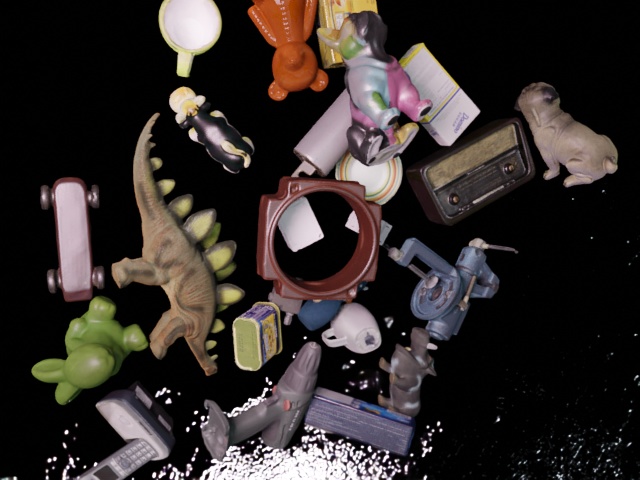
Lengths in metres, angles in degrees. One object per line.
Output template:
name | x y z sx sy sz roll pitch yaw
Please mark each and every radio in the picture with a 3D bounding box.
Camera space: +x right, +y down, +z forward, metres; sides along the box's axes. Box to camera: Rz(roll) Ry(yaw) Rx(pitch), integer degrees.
radio | 0.294 -0.130 1.037 0.230 0.073 0.131 -28 105 -9

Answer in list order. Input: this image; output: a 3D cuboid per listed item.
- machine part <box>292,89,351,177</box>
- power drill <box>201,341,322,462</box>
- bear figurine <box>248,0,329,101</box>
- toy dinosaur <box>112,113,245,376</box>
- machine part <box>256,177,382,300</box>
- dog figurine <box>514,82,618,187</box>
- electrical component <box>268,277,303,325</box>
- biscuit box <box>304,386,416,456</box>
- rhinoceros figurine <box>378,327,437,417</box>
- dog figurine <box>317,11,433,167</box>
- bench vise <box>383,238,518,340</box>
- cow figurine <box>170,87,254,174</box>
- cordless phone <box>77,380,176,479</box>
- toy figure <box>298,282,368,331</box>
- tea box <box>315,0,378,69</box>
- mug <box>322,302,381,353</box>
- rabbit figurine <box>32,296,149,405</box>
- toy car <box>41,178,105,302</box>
machine part | 0.034 -0.198 0.955 0.079 0.079 0.243 41 88 -18
power drill | -0.102 0.291 0.953 0.207 0.086 0.231 -15 130 -43
bear figurine | -0.055 -0.338 0.884 0.120 0.132 0.195 -8 97 3
toy dinosaur | -0.244 0.035 0.909 0.198 0.105 0.470 -25 114 -18
machine part | -0.002 -0.003 0.906 0.201 0.087 0.200 3 99 -13
dog figurine | 0.471 -0.210 1.026 0.121 0.172 0.190 -44 115 -16
electrical component | -0.065 0.112 1.007 0.063 0.021 0.094 13 96 -17
biscuit box | 0.077 0.343 1.022 0.203 0.059 0.062 15 95 11
rhinoceros figurine | 0.180 0.269 1.073 0.112 0.073 0.190 7 98 -15
dog figurine | 0.073 -0.251 0.867 0.108 0.191 0.219 -20 70 -26
bench vise | 0.234 0.064 1.033 0.240 0.129 0.223 35 86 -22
cow figurine | -0.182 -0.181 0.888 0.167 0.098 0.068 43 93 -18
cordless phone | -0.362 0.351 0.938 0.184 0.089 0.146 -35 107 -3
toy figure | 0.028 0.105 1.011 0.154 0.064 0.058 -39 73 -16
tea box | 0.044 -0.391 0.929 0.098 0.068 0.169 -11 101 -14
mug | 0.062 0.171 1.008 0.109 0.107 0.080 -13 101 -15
rabbit figurine | -0.373 0.181 0.858 0.159 0.170 0.121 -35 106 -8
toy car | -0.404 -0.001 0.881 0.089 0.053 0.202 -6 97 -24
